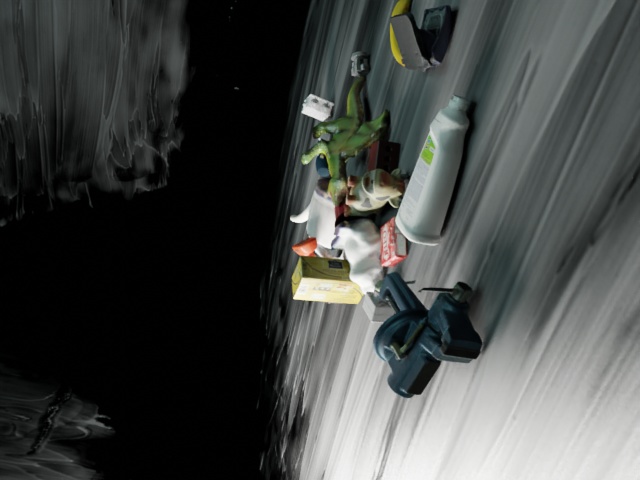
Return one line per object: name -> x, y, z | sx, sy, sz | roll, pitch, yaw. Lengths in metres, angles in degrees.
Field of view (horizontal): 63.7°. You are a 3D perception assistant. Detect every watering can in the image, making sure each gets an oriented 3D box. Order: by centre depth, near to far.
watering can -> 0.004, -0.074, 1.465 | 0.353, 0.104, 0.220 | 42, 126, 51

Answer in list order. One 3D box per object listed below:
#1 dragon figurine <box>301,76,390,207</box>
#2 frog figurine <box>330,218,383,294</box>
dragon figurine -> 0.094, -0.275, 1.319 | 0.243, 0.121, 0.414 | 7, 69, 53
frog figurine -> 0.105, 0.034, 1.167 | 0.161, 0.124, 0.134 | 51, 135, 19
